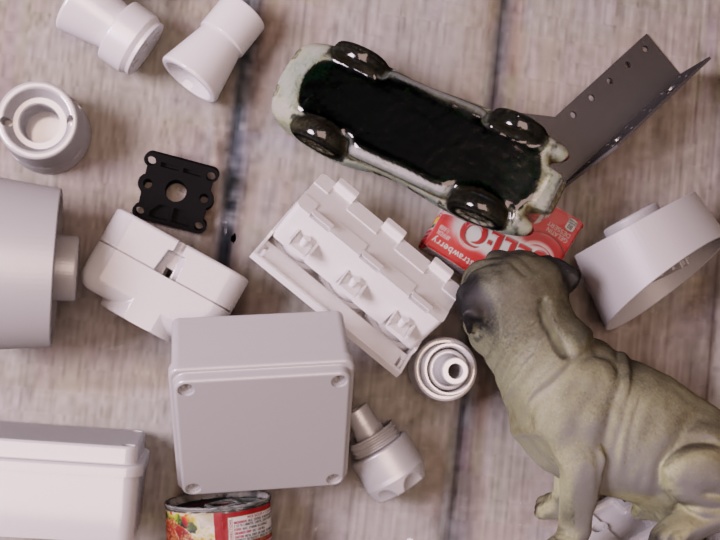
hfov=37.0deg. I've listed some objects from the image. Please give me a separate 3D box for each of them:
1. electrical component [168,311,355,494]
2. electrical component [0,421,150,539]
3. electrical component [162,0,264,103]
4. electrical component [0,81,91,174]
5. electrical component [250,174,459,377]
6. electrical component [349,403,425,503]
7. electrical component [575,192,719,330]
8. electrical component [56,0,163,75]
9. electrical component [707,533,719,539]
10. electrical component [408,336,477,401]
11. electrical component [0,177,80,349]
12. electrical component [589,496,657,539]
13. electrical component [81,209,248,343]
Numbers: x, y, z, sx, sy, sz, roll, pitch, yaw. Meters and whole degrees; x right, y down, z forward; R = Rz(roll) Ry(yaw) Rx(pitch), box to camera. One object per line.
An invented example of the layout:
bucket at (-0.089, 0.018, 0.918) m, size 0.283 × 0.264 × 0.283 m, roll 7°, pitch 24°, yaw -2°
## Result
electrical component at (-0.062, 0.083, 0.673) m, size 0.109 × 0.056 × 0.108 m, roll -2°, pitch 130°, yaw -8°
electrical component at (-0.191, 0.130, 0.669) m, size 0.113 × 0.078 × 0.057 m, roll 5°, pitch 89°, yaw -7°
electrical component at (-0.095, -0.150, 0.716) m, size 0.044 × 0.044 × 0.065 m, roll 37°, pitch 78°, yaw -4°
electrical component at (-0.205, -0.092, 0.695) m, size 0.055 × 0.047 × 0.055 m, roll 0°, pitch 87°, yaw -7°
electrical component at (0.000, 0.000, 0.702) m, size 0.121 × 0.063 × 0.078 m, roll 40°, pitch 42°, yaw -4°
electrical component at (0.013, 0.119, 0.714) m, size 0.043 × 0.043 × 0.062 m, roll -31°, pitch 89°, yaw -8°
electrical component at (0.195, -0.008, 0.720) m, size 0.099 × 0.099 × 0.064 m, roll -27°, pitch 84°, yaw -8°
electrical component at (-0.164, -0.161, 0.705) m, size 0.055 × 0.045 × 0.045 m, roll 35°, pitch 83°, yaw -5°
electrical component at (0.270, 0.155, 0.740) m, size 0.062 × 0.061 × 0.096 m, roll -8°, pitch 80°, yaw -7°
electrical component at (0.057, 0.066, 0.713) m, size 0.043 × 0.062 × 0.043 m, roll 0°, pitch 87°, yaw -7°
electrical component at (-0.205, -0.003, 0.662) m, size 0.060 × 0.108 × 0.108 m, roll 4°, pitch 86°, yaw -14°
electrical component at (0.187, 0.195, 0.720) m, size 0.058 × 0.078 × 0.057 m, roll -27°, pitch 112°, yaw -8°
electrical component at (-0.128, 0.010, 0.696) m, size 0.095 × 0.054 × 0.059 m, roll 29°, pitch 83°, yaw -5°
